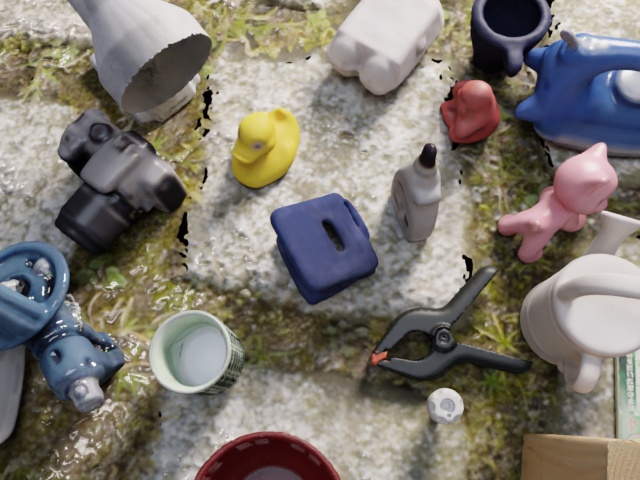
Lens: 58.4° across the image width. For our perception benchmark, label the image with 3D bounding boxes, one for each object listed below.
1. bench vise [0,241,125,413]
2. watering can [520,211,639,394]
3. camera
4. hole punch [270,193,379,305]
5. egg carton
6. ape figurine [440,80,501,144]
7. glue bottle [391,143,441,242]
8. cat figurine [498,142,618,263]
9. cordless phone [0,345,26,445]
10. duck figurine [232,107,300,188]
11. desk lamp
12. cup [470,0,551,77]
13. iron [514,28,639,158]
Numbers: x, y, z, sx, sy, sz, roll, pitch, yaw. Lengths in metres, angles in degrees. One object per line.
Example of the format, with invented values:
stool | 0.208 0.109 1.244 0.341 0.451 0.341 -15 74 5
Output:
bench vise | -0.281 0.068 0.559 0.207 0.220 0.121 30 76 11
watering can | 0.270 0.057 0.556 0.101 0.194 0.173 -5 73 1
camera | -0.252 -0.064 0.661 0.143 0.101 0.137 35 77 12
hole punch | 0.006 0.002 0.636 0.101 0.091 0.108 -27 74 -6
egg carton | 0.085 -0.258 0.725 0.107 0.069 0.150 33 77 11
ape figurine | 0.180 -0.158 0.679 0.076 0.092 0.078 24 75 9
glue bottle | 0.106 -0.058 0.608 0.037 0.173 0.078 -14 73 -2
cat figurine | 0.269 -0.043 0.627 0.128 0.118 0.067 -37 75 -9
cordless phone | -0.378 0.134 0.560 0.094 0.185 0.147 -4 73 1
duck figurine | -0.068 -0.122 0.680 0.077 0.086 0.105 33 77 11
desk lamp | -0.212 -0.220 0.649 0.118 0.213 0.203 -41 76 -10
cup | 0.224 -0.237 0.700 0.091 0.095 0.118 -1 73 2
iron | 0.366 -0.175 0.652 0.258 0.141 0.119 12 74 6
